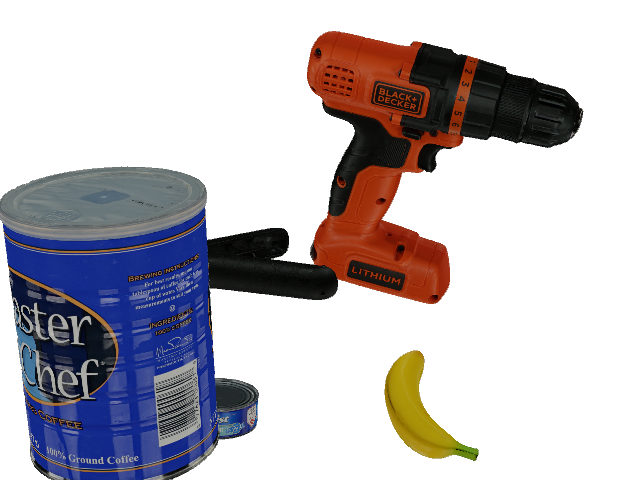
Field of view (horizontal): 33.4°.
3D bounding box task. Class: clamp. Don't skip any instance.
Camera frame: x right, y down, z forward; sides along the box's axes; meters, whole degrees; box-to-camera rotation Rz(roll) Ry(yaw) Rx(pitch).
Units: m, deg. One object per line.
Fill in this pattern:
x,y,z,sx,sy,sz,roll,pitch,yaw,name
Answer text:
-0.096,0.021,0.815,0.209,0.036,0.165,-3,12,-22,clamp

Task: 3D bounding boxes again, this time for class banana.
0.102,0.175,1.131,0.069,0.037,0.198,11,24,-18,banana

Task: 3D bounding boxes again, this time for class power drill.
0.073,-0.047,0.750,0.184,0.188,0.057,16,36,9,power drill

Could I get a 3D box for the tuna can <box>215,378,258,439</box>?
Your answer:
-0.105,0.168,1.069,0.086,0.034,0.086,2,13,-1,tuna can

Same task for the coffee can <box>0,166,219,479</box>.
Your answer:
-0.107,0.042,0.556,0.103,0.140,0.103,-1,19,0,coffee can
